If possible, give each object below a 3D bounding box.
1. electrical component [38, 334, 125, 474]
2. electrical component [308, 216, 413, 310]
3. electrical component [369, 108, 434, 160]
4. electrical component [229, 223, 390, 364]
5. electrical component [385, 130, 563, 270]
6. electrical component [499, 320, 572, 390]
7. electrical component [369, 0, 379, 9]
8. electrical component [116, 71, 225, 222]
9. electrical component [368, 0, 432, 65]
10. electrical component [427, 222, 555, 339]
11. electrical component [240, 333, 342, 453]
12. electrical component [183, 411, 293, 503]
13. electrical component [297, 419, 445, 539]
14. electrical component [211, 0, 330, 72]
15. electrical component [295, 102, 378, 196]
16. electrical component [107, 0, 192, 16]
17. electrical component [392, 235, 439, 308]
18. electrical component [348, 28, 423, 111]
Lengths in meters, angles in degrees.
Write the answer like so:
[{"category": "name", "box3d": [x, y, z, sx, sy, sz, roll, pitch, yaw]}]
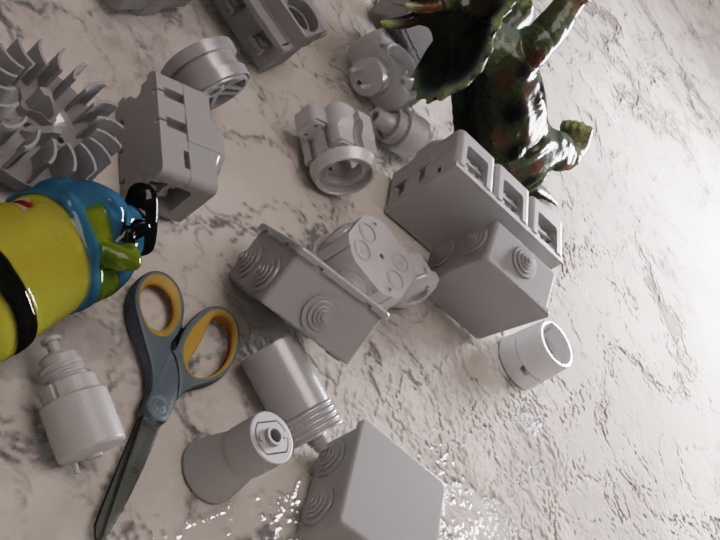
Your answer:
[{"category": "electrical component", "box3d": [-0.164, 0.075, 0.614, 0.040, 0.040, 0.078, -8, 70, -53]}, {"category": "electrical component", "box3d": [0.000, 0.000, 0.867, 0.080, 0.051, 0.080, 31, 42, -34]}, {"category": "electrical component", "box3d": [0.036, -0.134, 1.023, 0.062, 0.043, 0.043, 24, 47, -37]}, {"category": "electrical component", "box3d": [-0.039, 0.017, 0.771, 0.100, 0.048, 0.100, 38, -4, -26]}, {"category": "electrical component", "box3d": [0.109, -0.051, 1.008, 0.150, 0.089, 0.061, 39, 39, -25]}, {"category": "electrical component", "box3d": [0.167, 0.079, 1.017, 0.055, 0.047, 0.055, 31, 42, -34]}, {"category": "electrical component", "box3d": [0.043, -0.271, 1.137, 0.055, 0.045, 0.045, 28, 44, -36]}, {"category": "electrical component", "box3d": [-0.135, -0.086, 0.767, 0.056, 0.050, 0.089, 20, 49, -42]}, {"category": "electrical component", "box3d": [0.059, -0.240, 1.093, 0.061, 0.062, 0.096, 34, -18, 47]}, {"category": "electrical component", "box3d": [0.114, 0.009, 0.962, 0.100, 0.100, 0.048, 40, 51, -24]}, {"category": "electrical component", "box3d": [-0.045, 0.089, 0.747, 0.043, 0.043, 0.081, -23, 83, -55]}, {"category": "electrical component", "box3d": [-0.074, 0.115, 0.672, 0.044, 0.065, 0.044, 31, 42, -33]}, {"category": "electrical component", "box3d": [0.008, 0.168, 0.748, 0.100, 0.048, 0.099, 42, 37, -22]}, {"category": "electrical component", "box3d": [-0.091, -0.238, 0.928, 0.121, 0.063, 0.079, 55, 34, -4]}, {"category": "electrical component", "box3d": [-0.017, -0.101, 0.920, 0.078, 0.058, 0.057, 21, 45, -41]}, {"category": "electrical component", "box3d": [-0.164, -0.237, 0.844, 0.089, 0.056, 0.050, -24, 83, -56]}, {"category": "electrical component", "box3d": [0.035, -0.002, 0.920, 0.048, 0.048, 0.062, 2, 53, -51]}, {"category": "electrical component", "box3d": [0.017, -0.189, 1.040, 0.079, 0.044, 0.077, -25, 84, -55]}]
